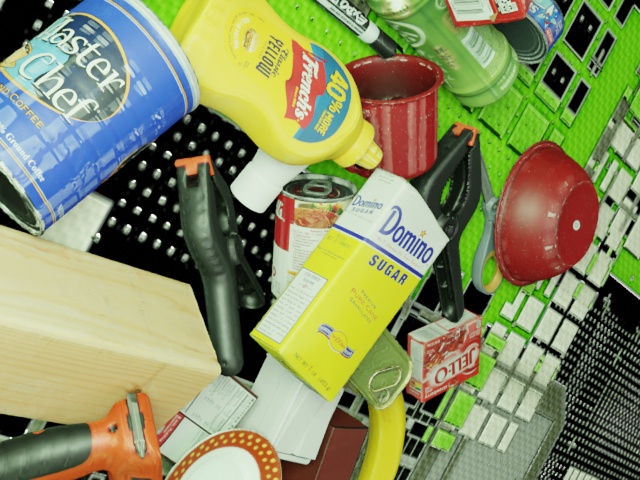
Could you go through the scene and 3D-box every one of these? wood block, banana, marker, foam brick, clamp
[{"bbox_3d":[-0.182,0.066,0.741,0.091,0.090,0.205,-43,141,22],"label":"wood block"},{"bbox_3d":[0.056,0.202,1.092,0.069,0.037,0.198,-12,117,-19],"label":"banana"},{"bbox_3d":[0.023,-0.185,0.878,0.121,0.020,0.020,32,86,-38],"label":"marker"},{"bbox_3d":[0.002,0.204,1.027,0.051,0.053,0.078,13,100,-46],"label":"foam brick"},{"bbox_3d":[-0.078,0.010,0.856,0.039,0.120,0.171,-7,106,5],"label":"clamp"},{"bbox_3d":[0.105,-0.011,1.034,0.164,0.036,0.210,-4,112,-45],"label":"clamp"}]

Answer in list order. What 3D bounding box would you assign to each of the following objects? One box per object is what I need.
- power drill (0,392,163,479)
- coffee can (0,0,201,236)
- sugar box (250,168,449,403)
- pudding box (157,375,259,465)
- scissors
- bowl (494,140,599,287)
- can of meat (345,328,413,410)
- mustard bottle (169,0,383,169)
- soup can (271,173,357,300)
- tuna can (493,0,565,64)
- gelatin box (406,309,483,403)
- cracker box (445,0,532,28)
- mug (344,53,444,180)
[{"bbox_3d":[-0.205,0.175,0.745,0.187,0.057,0.184,-10,146,-15],"label":"power drill"},{"bbox_3d":[-0.163,-0.086,0.700,0.140,0.103,0.102,-43,133,-20],"label":"coffee can"},{"bbox_3d":[0.029,0.037,0.879,0.176,0.048,0.093,-51,137,-10],"label":"sugar box"},{"bbox_3d":[-0.115,0.137,0.896,0.090,0.039,0.113,-53,137,-11],"label":"pudding box"},{"bbox_3d":[0.170,-0.016,1.107,0.096,0.016,0.201,-54,136,-12],"label":"scissors"},{"bbox_3d":[0.251,-0.023,1.136,0.161,0.055,0.162,-19,116,-45],"label":"bowl"},{"bbox_3d":[0.025,0.099,0.976,0.057,0.084,0.102,-52,135,-13],"label":"can of meat"},{"bbox_3d":[-0.026,-0.112,0.805,0.191,0.058,0.096,35,61,-27],"label":"mustard bottle"},{"bbox_3d":[-0.006,0.001,0.914,0.068,0.069,0.102,-14,119,-39],"label":"soup can"},{"bbox_3d":[0.181,-0.203,0.981,0.033,0.086,0.086,-52,135,-14],"label":"tuna can"},{"bbox_3d":[0.132,0.121,1.127,0.089,0.030,0.073,-19,121,-35],"label":"gelatin box"},{"bbox_3d":[0.142,-0.304,0.855,0.164,0.072,0.213,58,46,-41],"label":"cracker box"},{"bbox_3d":[0.053,-0.097,0.905,0.117,0.093,0.081,-43,139,-42],"label":"mug"}]
